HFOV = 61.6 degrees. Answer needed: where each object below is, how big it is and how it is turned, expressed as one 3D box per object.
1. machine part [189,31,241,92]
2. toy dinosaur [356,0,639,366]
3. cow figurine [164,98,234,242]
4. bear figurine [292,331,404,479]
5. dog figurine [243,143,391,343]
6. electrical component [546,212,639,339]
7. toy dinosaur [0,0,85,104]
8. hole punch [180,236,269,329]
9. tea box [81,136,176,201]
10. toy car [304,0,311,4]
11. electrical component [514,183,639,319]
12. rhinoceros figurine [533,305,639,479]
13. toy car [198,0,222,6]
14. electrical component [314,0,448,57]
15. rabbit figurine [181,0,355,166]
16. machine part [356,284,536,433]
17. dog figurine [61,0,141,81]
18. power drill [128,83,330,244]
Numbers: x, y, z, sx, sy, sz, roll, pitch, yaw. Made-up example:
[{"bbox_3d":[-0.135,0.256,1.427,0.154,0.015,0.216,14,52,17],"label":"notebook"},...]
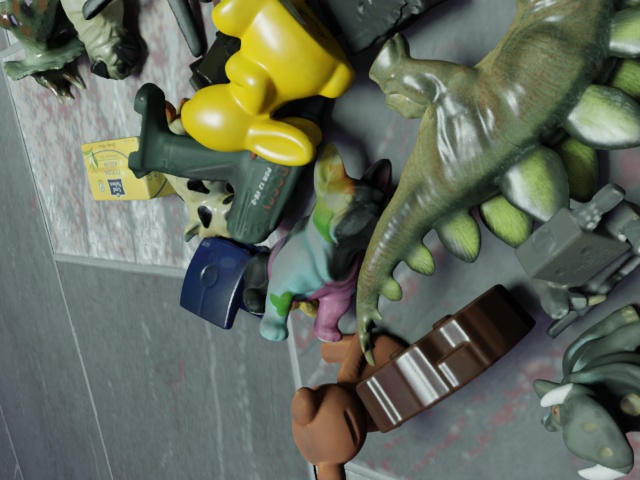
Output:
[{"bbox_3d":[-0.131,-0.218,0.688,0.139,0.039,0.084,-35,77,54],"label":"machine part"},{"bbox_3d":[0.136,-0.094,0.435,0.199,0.105,0.471,45,118,16],"label":"toy dinosaur"},{"bbox_3d":[-0.170,-0.082,0.736,0.127,0.085,0.195,-39,93,33],"label":"cow figurine"},{"bbox_3d":[0.023,0.183,0.598,0.132,0.196,0.120,-24,92,44],"label":"bear figurine"},{"bbox_3d":[-0.001,-0.002,0.612,0.192,0.108,0.219,44,117,60],"label":"dog figurine"},{"bbox_3d":[0.224,0.028,0.453,0.048,0.075,0.119,47,133,18],"label":"electrical component"},{"bbox_3d":[-0.433,-0.404,0.841,0.192,0.131,0.404,36,122,11],"label":"toy dinosaur"},{"bbox_3d":[-0.135,0.058,0.765,0.142,0.092,0.115,19,113,39],"label":"hole punch"},{"bbox_3d":[-0.302,-0.115,0.858,0.170,0.068,0.098,1,106,40],"label":"tea box"},{"bbox_3d":[-0.069,-0.334,0.554,0.073,0.056,0.201,-27,103,22],"label":"toy car"},{"bbox_3d":[0.191,0.012,0.382,0.102,0.078,0.045,-48,44,34],"label":"electrical component"},{"bbox_3d":[0.220,0.110,0.412,0.112,0.190,0.073,-30,81,25],"label":"rhinoceros figurine"},{"bbox_3d":[-0.115,-0.365,0.618,0.089,0.053,0.201,18,115,32],"label":"toy car"},{"bbox_3d":[0.044,-0.240,0.492,0.134,0.058,0.114,-8,112,61],"label":"electrical component"},{"bbox_3d":[-0.058,-0.149,0.542,0.173,0.122,0.162,-37,107,20],"label":"rabbit figurine"},{"bbox_3d":[0.116,0.110,0.512,0.056,0.179,0.179,55,132,14],"label":"machine part"},{"bbox_3d":[-0.325,-0.351,0.787,0.190,0.121,0.172,91,175,-48],"label":"dog figurine"},{"bbox_3d":[-0.108,-0.120,0.630,0.207,0.086,0.231,14,112,-7],"label":"power drill"}]
